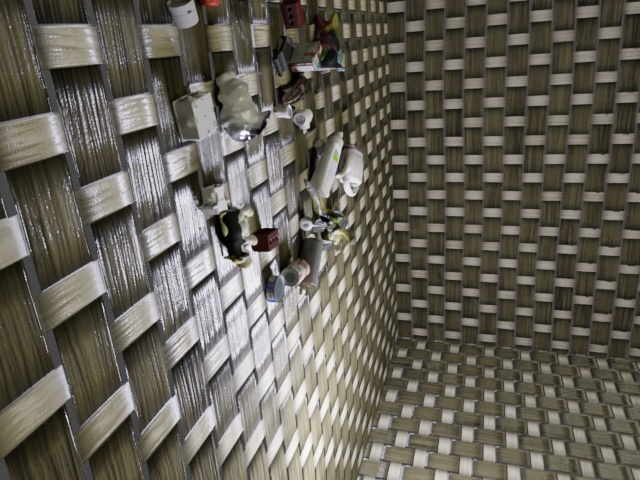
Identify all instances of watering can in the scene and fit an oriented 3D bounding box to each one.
[{"bbox_3d":[0.128,-0.319,2.262,0.345,0.104,0.226,33,59,-71],"label":"watering can"}]

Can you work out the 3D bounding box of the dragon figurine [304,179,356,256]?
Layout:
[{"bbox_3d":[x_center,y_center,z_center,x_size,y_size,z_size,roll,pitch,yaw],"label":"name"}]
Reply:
[{"bbox_3d":[0.006,-0.093,1.857,0.402,0.122,0.247,64,-6,-30],"label":"dragon figurine"}]

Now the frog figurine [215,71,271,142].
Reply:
[{"bbox_3d":[-0.208,-0.325,1.265,0.158,0.121,0.140,42,50,-20],"label":"frog figurine"}]
